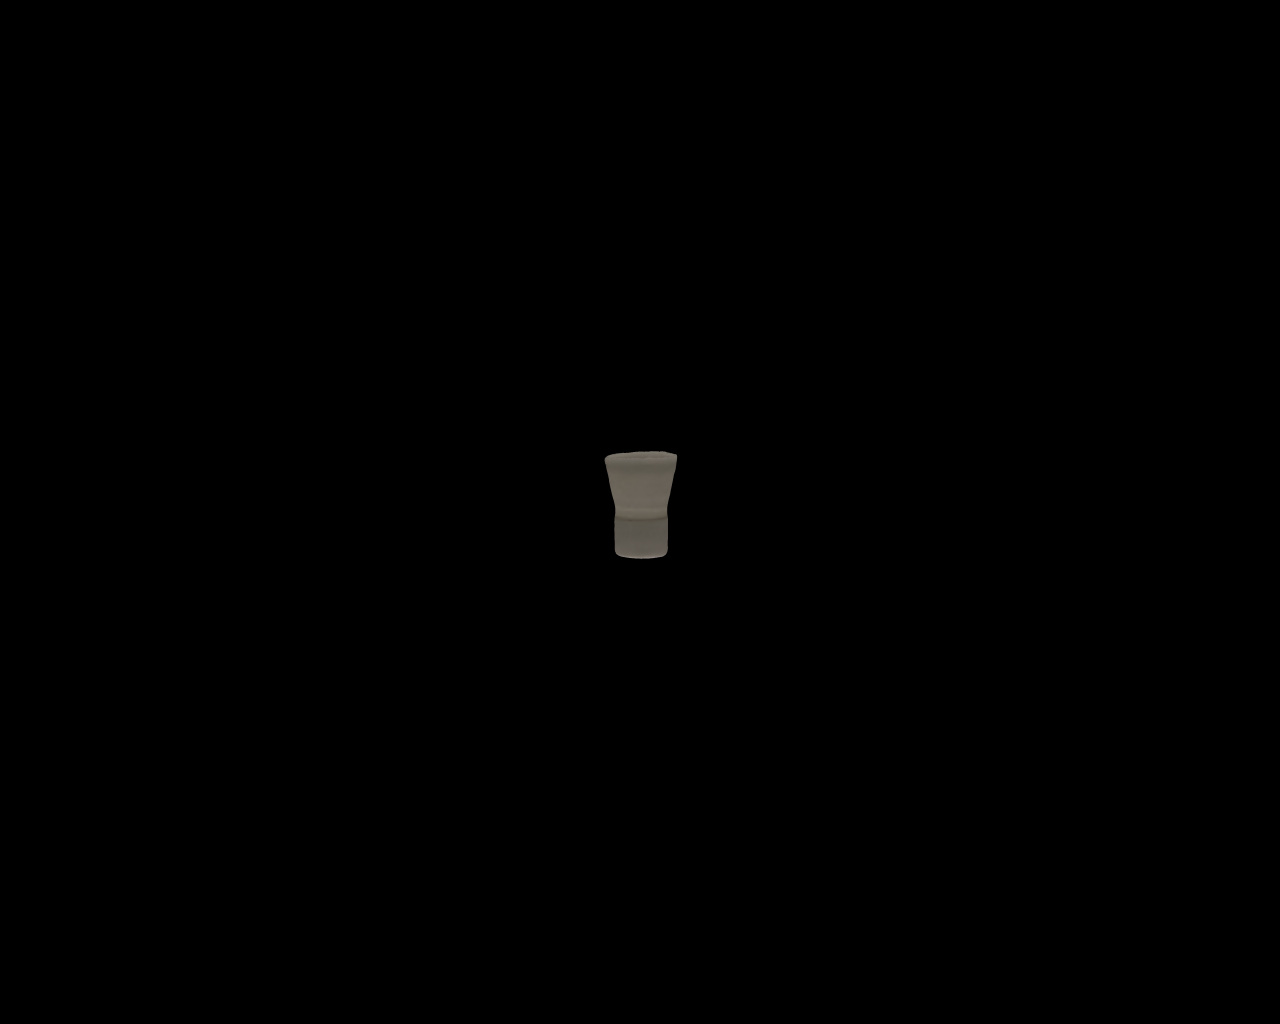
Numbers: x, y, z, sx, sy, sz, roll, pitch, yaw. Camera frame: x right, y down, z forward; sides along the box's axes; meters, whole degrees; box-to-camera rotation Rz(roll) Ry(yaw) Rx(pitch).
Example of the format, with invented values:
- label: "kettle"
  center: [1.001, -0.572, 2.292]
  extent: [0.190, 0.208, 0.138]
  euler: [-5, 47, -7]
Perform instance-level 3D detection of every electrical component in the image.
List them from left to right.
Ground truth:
- label: "electrical component"
  center: [0.001, -0.003, 0.650]
  extent: [0.044, 0.065, 0.044]
  euler: [0, 8, 0]
